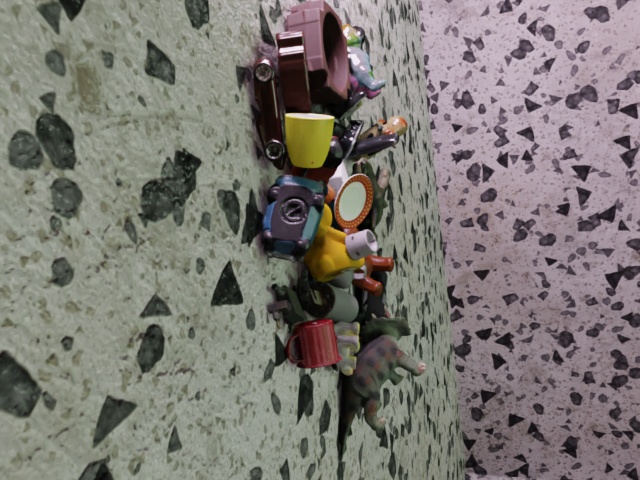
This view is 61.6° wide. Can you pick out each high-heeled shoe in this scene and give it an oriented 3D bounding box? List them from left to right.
[{"bbox_3d":[0.154,0.203,1.576,0.145,0.086,0.248,-147,-111,-78],"label":"high-heeled shoe"}]

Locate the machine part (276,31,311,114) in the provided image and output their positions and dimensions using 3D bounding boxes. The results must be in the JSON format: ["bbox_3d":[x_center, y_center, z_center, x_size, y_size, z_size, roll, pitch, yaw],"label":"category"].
[{"bbox_3d":[-0.050,-0.321,1.053,0.179,0.056,0.179,-16,99,-89],"label":"machine part"}]

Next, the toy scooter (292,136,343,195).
[{"bbox_3d":[-0.013,-0.168,1.096,0.183,0.075,0.135,-56,-134,50],"label":"toy scooter"}]

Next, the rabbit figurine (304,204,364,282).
[{"bbox_3d":[-0.002,-0.003,1.143,0.162,0.122,0.173,12,61,-59],"label":"rabbit figurine"}]

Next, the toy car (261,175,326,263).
[{"bbox_3d":[-0.049,-0.032,1.005,0.103,0.109,0.161,76,24,-76],"label":"toy car"}]

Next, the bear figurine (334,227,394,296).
[{"bbox_3d":[0.099,0.034,1.343,0.120,0.132,0.195,-58,149,-30],"label":"bear figurine"}]

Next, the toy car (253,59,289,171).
[{"bbox_3d":[-0.093,-0.228,0.989,0.089,0.053,0.202,-96,179,-81],"label":"toy car"}]

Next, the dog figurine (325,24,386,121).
[{"bbox_3d":[0.058,-0.440,1.368,0.219,0.191,0.108,56,3,3],"label":"dog figurine"}]

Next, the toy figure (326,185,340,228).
[{"bbox_3d":[0.011,-0.089,1.224,0.058,0.064,0.154,56,-1,45],"label":"toy figure"}]

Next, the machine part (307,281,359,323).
[{"bbox_3d":[0.028,0.144,1.199,0.243,0.079,0.079,33,55,-66],"label":"machine part"}]

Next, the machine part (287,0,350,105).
[{"bbox_3d":[-0.002,-0.420,1.224,0.201,0.087,0.200,-6,92,-71],"label":"machine part"}]

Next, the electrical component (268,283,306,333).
[{"bbox_3d":[-0.064,0.130,1.014,0.078,0.045,0.102,63,8,24],"label":"electrical component"}]

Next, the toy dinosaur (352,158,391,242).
[{"bbox_3d":[0.128,-0.103,1.427,0.470,0.105,0.198,72,25,-57],"label":"toy dinosaur"}]

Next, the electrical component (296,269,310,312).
[{"bbox_3d":[-0.035,0.105,1.086,0.094,0.021,0.063,101,-13,-50],"label":"electrical component"}]

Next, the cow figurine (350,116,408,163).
[{"bbox_3d":[0.153,-0.274,1.463,0.085,0.195,0.127,52,37,-12],"label":"cow figurine"}]

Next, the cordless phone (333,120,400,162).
[{"bbox_3d":[0.116,-0.259,1.363,0.147,0.184,0.088,-64,140,-52],"label":"cordless phone"}]

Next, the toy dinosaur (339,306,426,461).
[{"bbox_3d":[0.128,0.332,1.353,0.192,0.131,0.405,49,54,-5],"label":"toy dinosaur"}]

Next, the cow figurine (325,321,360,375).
[{"bbox_3d":[0.040,0.250,1.215,0.068,0.098,0.167,-81,175,-45],"label":"cow figurine"}]

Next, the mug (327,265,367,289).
[{"bbox_3d":[0.056,0.071,1.261,0.107,0.110,0.081,75,20,-59],"label":"mug"}]
